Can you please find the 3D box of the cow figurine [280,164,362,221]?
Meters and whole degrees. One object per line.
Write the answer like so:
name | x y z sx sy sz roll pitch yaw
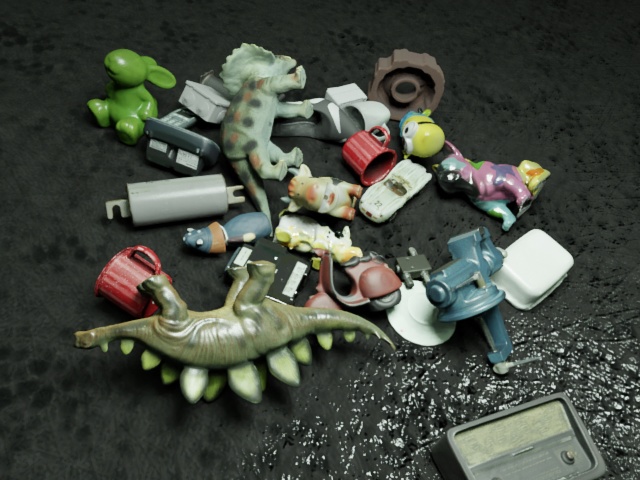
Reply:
cow figurine | 0.007 -0.083 0.979 0.127 0.195 0.085 15 96 8

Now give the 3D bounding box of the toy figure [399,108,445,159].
toy figure | 0.218 -0.235 1.167 0.089 0.082 0.180 -10 22 11

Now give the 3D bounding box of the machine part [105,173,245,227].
machine part | -0.255 -0.073 0.964 0.243 0.079 0.079 -8 56 -19

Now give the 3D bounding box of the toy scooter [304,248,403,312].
toy scooter | 0.049 0.067 0.912 0.184 0.075 0.135 -16 87 -19

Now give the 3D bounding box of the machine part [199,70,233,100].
machine part | -0.204 -0.328 1.198 0.139 0.039 0.084 28 60 5

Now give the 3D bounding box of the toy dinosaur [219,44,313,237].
toy dinosaur | -0.128 -0.218 1.048 0.192 0.131 0.404 10 75 21

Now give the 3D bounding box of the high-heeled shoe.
high-heeled shoe | -0.039 -0.237 1.143 0.249 0.086 0.145 27 55 14

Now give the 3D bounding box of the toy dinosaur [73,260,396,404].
toy dinosaur | -0.110 0.133 0.793 0.471 0.105 0.198 -6 87 -16

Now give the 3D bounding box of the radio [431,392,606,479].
radio | 0.295 0.324 0.797 0.230 0.073 0.131 -10 57 -20

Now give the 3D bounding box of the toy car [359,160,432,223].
toy car | 0.157 -0.103 1.100 0.074 0.056 0.202 38 54 16

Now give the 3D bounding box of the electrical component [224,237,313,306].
electrical component | -0.092 0.062 0.914 0.134 0.058 0.115 24 50 5

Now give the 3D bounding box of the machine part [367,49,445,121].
machine part | 0.195 -0.349 1.228 0.179 0.179 0.056 10 50 -6

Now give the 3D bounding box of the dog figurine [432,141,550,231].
dog figurine | 0.350 -0.136 1.144 0.219 0.108 0.191 38 55 18

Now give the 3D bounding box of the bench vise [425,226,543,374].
bench vise | 0.278 0.107 0.928 0.223 0.129 0.240 -23 89 -54

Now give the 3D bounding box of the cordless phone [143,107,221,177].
cordless phone | -0.255 -0.212 1.079 0.147 0.088 0.184 21 32 2

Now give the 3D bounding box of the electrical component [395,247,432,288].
electrical component | 0.172 0.050 1.003 0.063 0.021 0.094 -6 44 -12

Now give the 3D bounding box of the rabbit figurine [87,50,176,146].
rabbit figurine | -0.361 -0.294 1.047 0.121 0.170 0.159 40 55 16

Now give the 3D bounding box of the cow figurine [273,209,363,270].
cow figurine | -0.001 -0.001 0.981 0.167 0.068 0.098 17 41 -3

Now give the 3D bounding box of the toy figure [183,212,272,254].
toy figure | -0.163 -0.008 0.950 0.154 0.064 0.057 -17 97 -19

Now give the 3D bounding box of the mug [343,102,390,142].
mug | 0.114 -0.265 1.200 0.107 0.080 0.110 -29 61 -38
